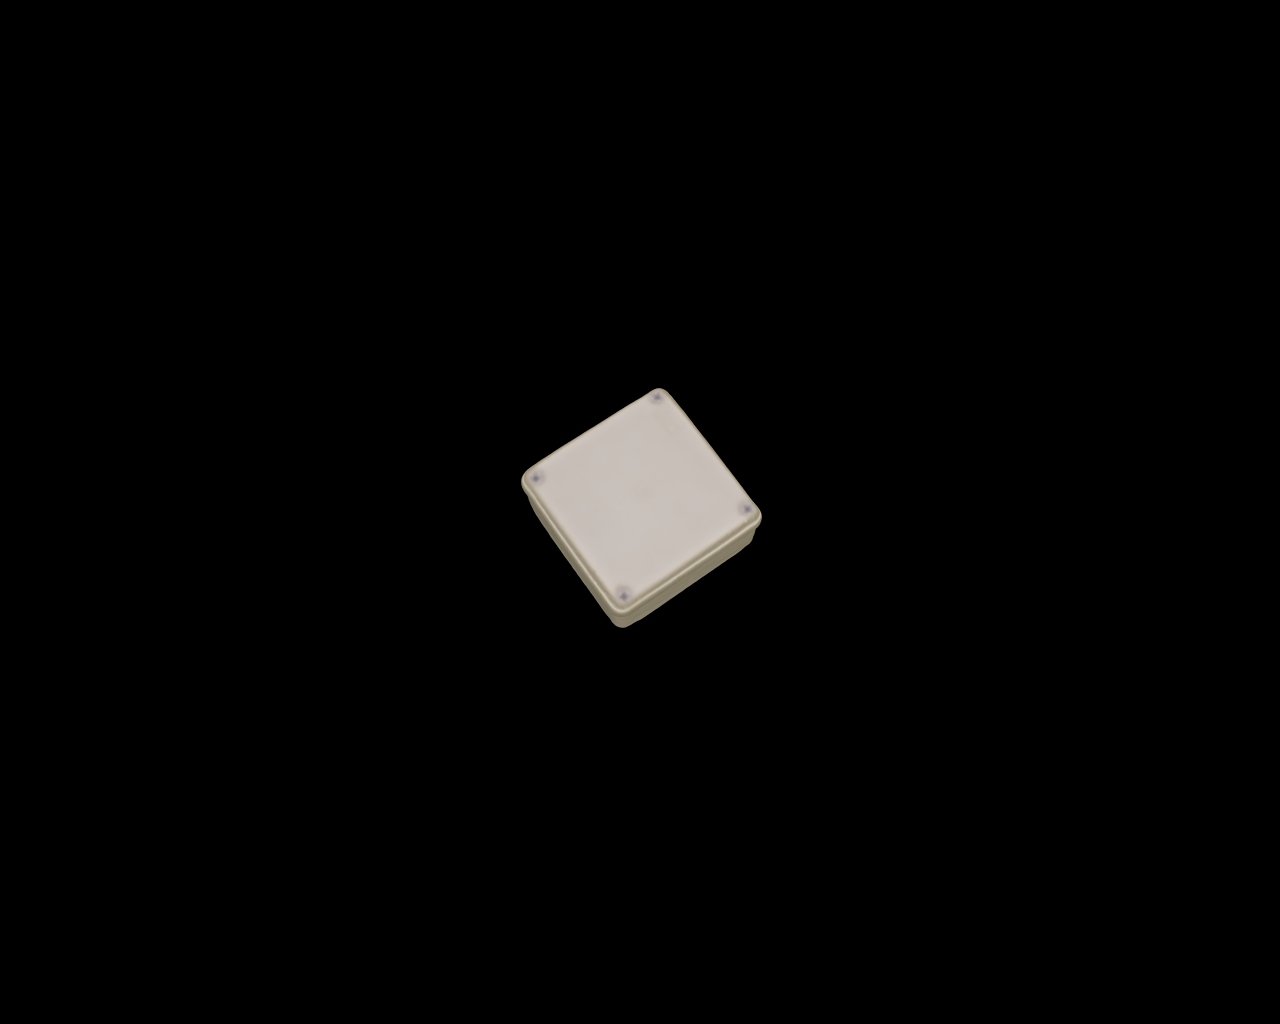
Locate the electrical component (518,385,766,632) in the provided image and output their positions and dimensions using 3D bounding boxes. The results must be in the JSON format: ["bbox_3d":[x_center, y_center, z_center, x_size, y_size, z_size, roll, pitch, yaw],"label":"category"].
[{"bbox_3d":[0.001,-0.003,0.650,0.109,0.109,0.056,-33,-16,-11],"label":"electrical component"}]
